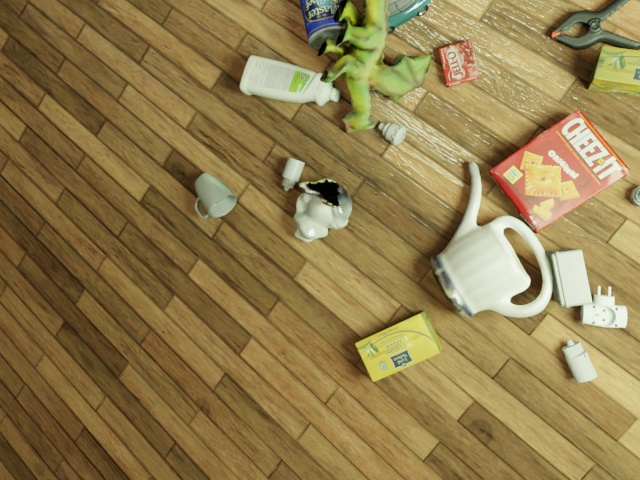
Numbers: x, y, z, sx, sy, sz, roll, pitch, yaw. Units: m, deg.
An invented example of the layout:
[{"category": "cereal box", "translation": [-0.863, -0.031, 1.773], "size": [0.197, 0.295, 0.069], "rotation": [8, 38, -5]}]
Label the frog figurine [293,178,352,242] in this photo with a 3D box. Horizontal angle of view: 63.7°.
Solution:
[{"category": "frog figurine", "translation": [0.004, -0.062, 1.238], "size": [0.138, 0.125, 0.155], "rotation": [21, 132, 11]}]

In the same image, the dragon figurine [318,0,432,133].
[{"category": "dragon figurine", "translation": [0.140, -0.428, 1.163], "size": [0.241, 0.124, 0.404], "rotation": [21, 112, -21]}]

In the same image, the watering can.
[{"category": "watering can", "translation": [0.337, 0.017, 1.103], "size": [0.222, 0.103, 0.353], "rotation": [-33, 64, 17]}]
